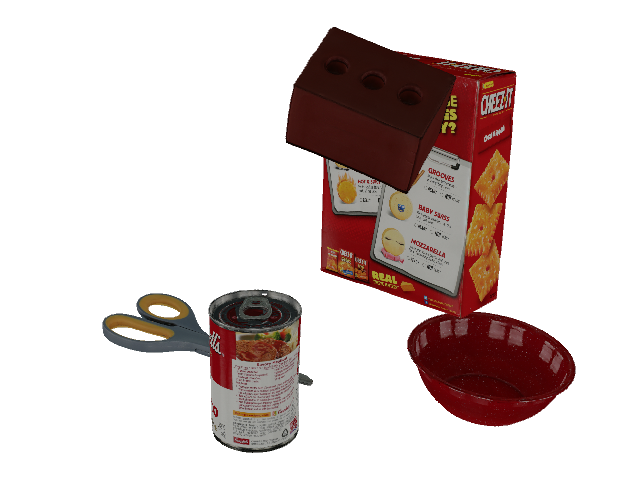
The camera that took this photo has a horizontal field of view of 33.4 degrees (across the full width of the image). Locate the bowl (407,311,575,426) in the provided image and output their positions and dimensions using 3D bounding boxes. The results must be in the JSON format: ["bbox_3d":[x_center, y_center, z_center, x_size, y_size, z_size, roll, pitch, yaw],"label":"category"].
[{"bbox_3d":[0.162,0.131,1.036,0.162,0.055,0.162,4,26,-2],"label":"bowl"}]

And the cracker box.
[{"bbox_3d":[0.085,-0.057,0.966,0.164,0.214,0.071,18,25,37],"label":"cracker box"}]

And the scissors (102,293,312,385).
[{"bbox_3d":[-0.100,0.089,0.991,0.202,0.016,0.096,10,29,4],"label":"scissors"}]

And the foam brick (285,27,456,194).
[{"bbox_3d":[0.027,-0.073,0.593,0.078,0.053,0.051,23,-31,11],"label":"foam brick"}]

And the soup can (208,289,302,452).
[{"bbox_3d":[-0.048,0.096,0.789,0.068,0.102,0.068,1,22,-1],"label":"soup can"}]
